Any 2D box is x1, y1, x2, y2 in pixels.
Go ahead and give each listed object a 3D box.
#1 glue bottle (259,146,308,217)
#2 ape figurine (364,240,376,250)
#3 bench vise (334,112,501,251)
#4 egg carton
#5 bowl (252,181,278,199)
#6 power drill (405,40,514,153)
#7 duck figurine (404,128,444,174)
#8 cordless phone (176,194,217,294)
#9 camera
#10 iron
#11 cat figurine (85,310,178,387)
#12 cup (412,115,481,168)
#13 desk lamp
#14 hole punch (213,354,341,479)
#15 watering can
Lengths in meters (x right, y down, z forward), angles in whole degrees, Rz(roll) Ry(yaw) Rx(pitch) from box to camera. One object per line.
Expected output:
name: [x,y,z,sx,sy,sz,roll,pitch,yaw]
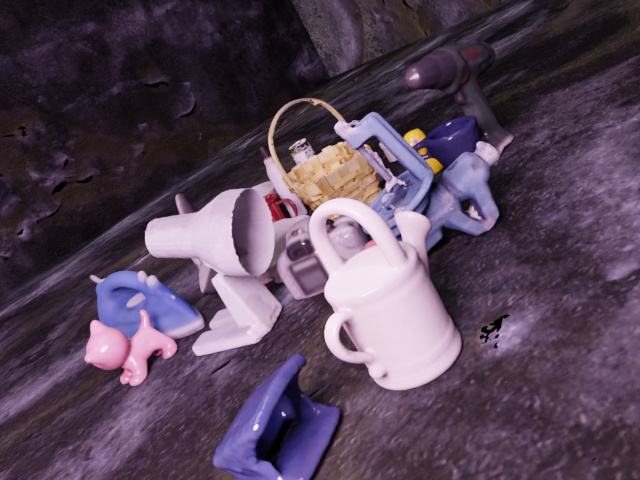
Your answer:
glue bottle: [-0.085,-0.127,1.238,0.037,0.173,0.078,-30,19,-1]
ape figurine: [0.081,0.042,0.686,0.078,0.092,0.076,-40,21,-28]
bench vise: [0.123,-0.088,0.759,0.208,0.220,0.121,-35,19,-14]
egg carton: [-0.067,0.015,1.010,0.107,0.069,0.150,-10,27,46]
bowl: [-0.161,-0.066,1.350,0.167,0.075,0.167,-26,19,10]
power drill: [0.248,-0.238,0.980,0.075,0.209,0.230,-9,28,47]
duck figurine: [0.191,-0.169,1.077,0.077,0.086,0.105,-7,29,49]
cordless phone: [-0.232,0.003,1.104,0.094,0.185,0.147,-33,19,-8]
camera: [0.008,0.003,0.880,0.143,0.101,0.137,-24,20,18]
iron: [-0.318,0.108,1.029,0.257,0.142,0.119,-12,25,42]
cat figurine: [-0.308,0.165,0.903,0.067,0.118,0.128,-7,29,48]
cup: [0.218,-0.139,0.946,0.117,0.095,0.092,-22,20,22]
desk lamp: [-0.140,0.044,0.818,0.202,0.214,0.118,-19,21,28]
hole punch: [-0.051,0.174,0.544,0.100,0.091,0.109,-17,23,33]
watering can: [0.058,0.039,0.569,0.100,0.194,0.173,-19,21,28]
